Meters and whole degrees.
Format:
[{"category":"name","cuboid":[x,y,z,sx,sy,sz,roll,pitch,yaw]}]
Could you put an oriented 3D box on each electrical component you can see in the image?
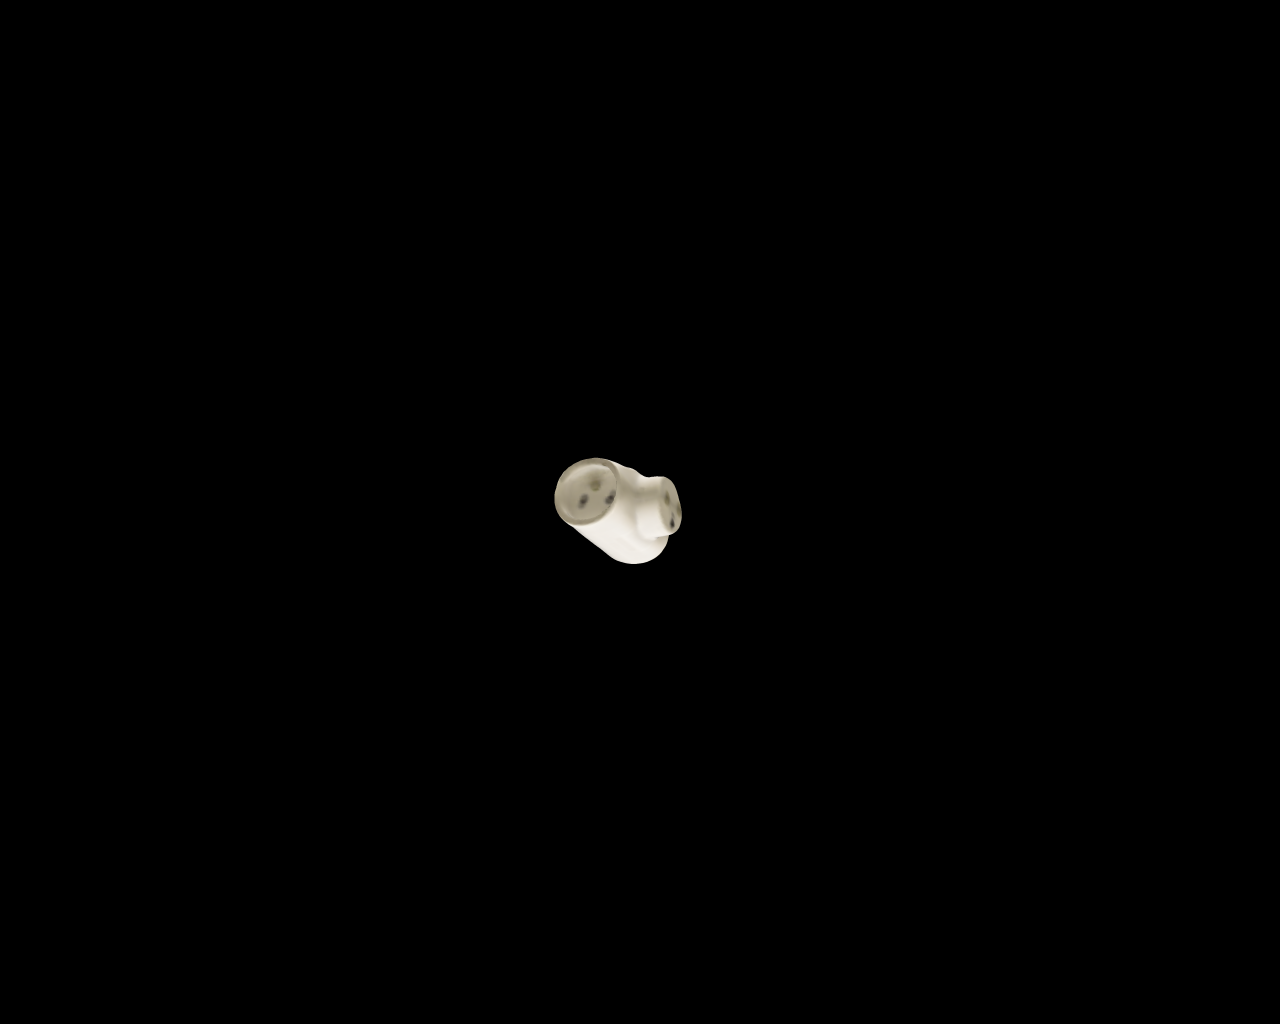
[{"category":"electrical component","cuboid":[0.001,-0.003,0.650,0.079,0.043,0.077,-9,-24,22]}]
